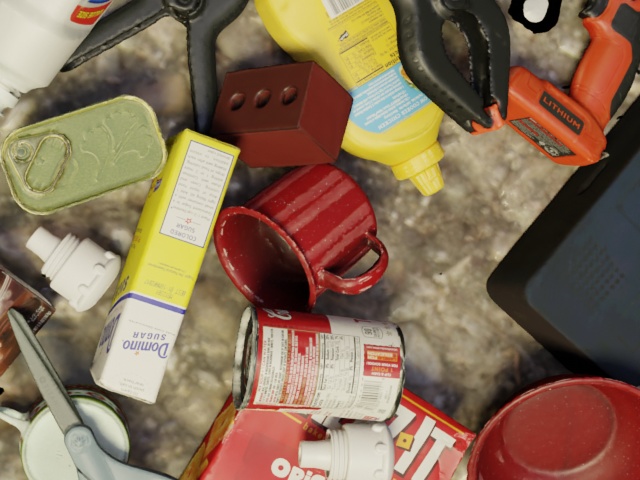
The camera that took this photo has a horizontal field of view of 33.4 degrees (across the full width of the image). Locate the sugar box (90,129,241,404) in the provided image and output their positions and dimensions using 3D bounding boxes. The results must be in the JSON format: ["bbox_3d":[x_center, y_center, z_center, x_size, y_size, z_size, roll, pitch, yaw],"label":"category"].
[{"bbox_3d":[-0.109,0.016,0.727,0.048,0.093,0.176,22,84,-14],"label":"sugar box"}]

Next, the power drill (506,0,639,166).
[{"bbox_3d":[0.204,-0.167,0.830,0.184,0.057,0.187,37,81,-14],"label":"power drill"}]

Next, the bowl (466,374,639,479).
[{"bbox_3d":[0.189,0.159,0.814,0.162,0.055,0.162,0,116,-1],"label":"bowl"}]

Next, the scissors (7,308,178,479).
[{"bbox_3d":[-0.136,0.133,0.699,0.096,0.016,0.202,-12,89,-10],"label":"scissors"}]

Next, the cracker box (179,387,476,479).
[{"bbox_3d":[-0.012,0.187,0.767,0.164,0.072,0.213,34,81,-13],"label":"cracker box"}]

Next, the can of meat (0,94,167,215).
[{"bbox_3d":[-0.160,-0.055,0.715,0.102,0.084,0.057,-21,97,-15],"label":"can of meat"}]

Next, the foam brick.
[{"bbox_3d":[-0.026,-0.085,0.736,0.051,0.078,0.053,39,57,-48],"label":"foam brick"}]

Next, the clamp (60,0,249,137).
[{"bbox_3d":[-0.091,-0.157,0.757,0.120,0.039,0.171,36,85,-13],"label":"clamp"}]

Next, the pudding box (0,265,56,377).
[{"bbox_3d":[-0.240,0.063,0.694,0.113,0.039,0.090,-53,147,-10],"label":"pudding box"}]

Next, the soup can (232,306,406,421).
[{"bbox_3d":[-0.002,0.082,0.701,0.102,0.068,0.068,7,89,-12],"label":"soup can"}]

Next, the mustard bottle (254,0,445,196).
[{"bbox_3d":[0.038,-0.118,0.784,0.096,0.058,0.191,-34,99,-19],"label":"mustard bottle"}]

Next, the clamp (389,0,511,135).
[{"bbox_3d":[0.075,-0.172,0.758,0.164,0.036,0.210,-20,96,-29],"label":"clamp"}]

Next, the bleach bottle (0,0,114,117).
[{"bbox_3d":[-0.149,-0.192,0.702,0.068,0.102,0.251,33,88,-2],"label":"bleach bottle"}]

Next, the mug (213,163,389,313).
[{"bbox_3d":[-0.005,0.001,0.742,0.081,0.117,0.093,-39,139,-35],"label":"mug"}]
